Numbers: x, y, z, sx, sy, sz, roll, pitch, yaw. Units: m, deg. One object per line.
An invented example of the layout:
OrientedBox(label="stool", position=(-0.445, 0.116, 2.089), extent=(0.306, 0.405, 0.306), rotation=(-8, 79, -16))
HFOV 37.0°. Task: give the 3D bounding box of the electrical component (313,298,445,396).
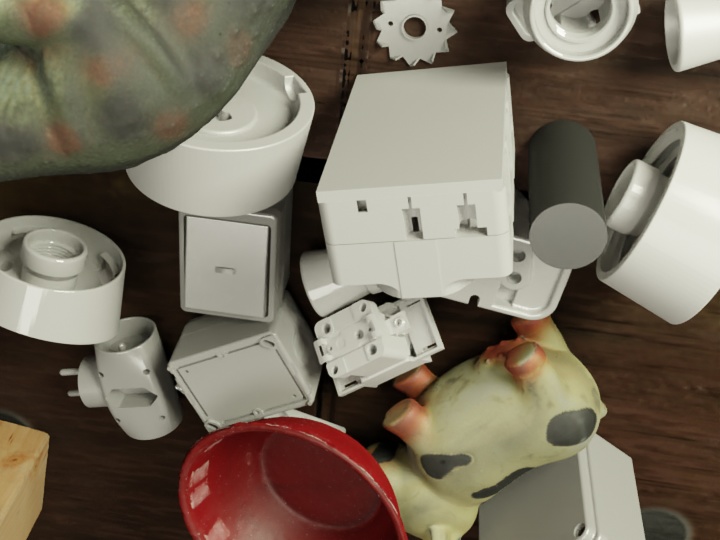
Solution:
OrientedBox(label="electrical component", position=(0.007, 0.046, 0.691), extent=(0.081, 0.042, 0.064), rotation=(-28, 158, 24))

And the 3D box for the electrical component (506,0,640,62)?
OrientedBox(label="electrical component", position=(0.114, -0.144, 0.561), extent=(0.078, 0.057, 0.058), rotation=(-28, 115, 24))

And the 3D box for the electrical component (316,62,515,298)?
OrientedBox(label="electrical component", position=(0.036, -0.052, 0.577), extent=(0.089, 0.150, 0.061), rotation=(-3, 121, 11))

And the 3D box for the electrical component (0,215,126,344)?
OrientedBox(label="electrical component", position=(-0.199, 0.010, 0.687), extent=(0.099, 0.099, 0.064), rotation=(18, 117, -3))

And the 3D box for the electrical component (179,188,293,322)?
OrientedBox(label="electrical component", position=(-0.077, -0.020, 0.667), extent=(0.062, 0.061, 0.096), rotation=(8, 123, 4))

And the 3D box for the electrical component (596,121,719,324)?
OrientedBox(label="electrical component", position=(0.171, -0.031, 0.599), extent=(0.060, 0.108, 0.108), rotation=(25, 123, -1))

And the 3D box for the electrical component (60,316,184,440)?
OrientedBox(label="electrical component", position=(-0.171, 0.077, 0.755), extent=(0.079, 0.043, 0.077), rotation=(-4, 122, 11))

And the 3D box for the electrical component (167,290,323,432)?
OrientedBox(label="electrical component", position=(-0.080, 0.060, 0.720), extent=(0.096, 0.061, 0.061), rotation=(-18, 118, 19))

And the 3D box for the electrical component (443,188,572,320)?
OrientedBox(label="electrical component", position=(0.076, -0.016, 0.649), extent=(0.095, 0.059, 0.053), rotation=(15, 124, -1))

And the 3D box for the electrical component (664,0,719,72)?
OrientedBox(label="electrical component", position=(0.198, -0.130, 0.568), extent=(0.065, 0.044, 0.044), rotation=(-6, 122, 6))

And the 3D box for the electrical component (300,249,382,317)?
OrientedBox(label="electrical component", position=(0.000, 0.000, 0.682), extent=(0.065, 0.044, 0.044), rotation=(-18, 119, 13))

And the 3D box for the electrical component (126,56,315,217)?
OrientedBox(label="electrical component", position=(-0.083, -0.074, 0.609), extent=(0.108, 0.108, 0.060), rotation=(12, 130, 1))

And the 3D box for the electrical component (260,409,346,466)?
OrientedBox(label="electrical component", position=(-0.063, 0.141, 0.778), extent=(0.083, 0.047, 0.075), rotation=(21, 123, -5))

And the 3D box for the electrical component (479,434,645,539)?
OrientedBox(label="electrical component", position=(0.136, 0.180, 0.737), extent=(0.056, 0.108, 0.108), rotation=(34, 121, -17))
